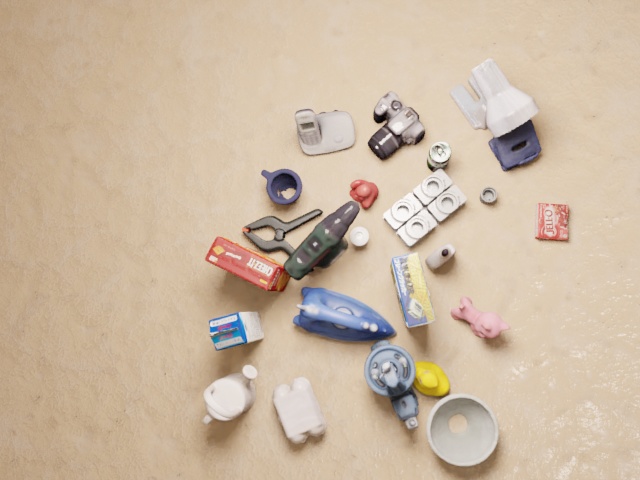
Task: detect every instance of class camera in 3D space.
[{"bbox_3d":[0.177,-0.285,1.455,0.137,0.101,0.143,-42,81,0],"label":"camera"}]

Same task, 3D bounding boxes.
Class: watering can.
[{"bbox_3d":[-0.219,0.373,1.370,0.101,0.194,0.173,20,86,8],"label":"watering can"}]

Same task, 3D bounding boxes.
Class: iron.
[{"bbox_3d":[0.062,0.192,1.390,0.258,0.141,0.119,14,85,7],"label":"iron"}]

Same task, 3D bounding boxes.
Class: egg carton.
[{"bbox_3d":[-0.052,0.420,1.411,0.107,0.069,0.150,-24,82,3],"label":"egg carton"}]

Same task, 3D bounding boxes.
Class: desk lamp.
[{"bbox_3d":[0.414,-0.337,1.380,0.118,0.213,0.203,-34,81,1],"label":"desk lamp"}]

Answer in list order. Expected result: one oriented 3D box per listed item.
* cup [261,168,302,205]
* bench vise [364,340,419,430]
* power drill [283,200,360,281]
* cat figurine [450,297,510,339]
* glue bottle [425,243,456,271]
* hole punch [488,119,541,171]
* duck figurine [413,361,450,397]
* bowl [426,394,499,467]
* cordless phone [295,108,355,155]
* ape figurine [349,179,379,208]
[{"bbox_3d":[-0.096,-0.136,1.467,0.117,0.095,0.092,34,88,9],"label":"cup"},{"bbox_3d":[0.185,0.332,1.322,0.121,0.220,0.207,-41,81,0],"label":"bench vise"},{"bbox_3d":[0.013,0.005,1.383,0.075,0.208,0.229,44,89,9],"label":"power drill"},{"bbox_3d":[0.383,0.190,1.370,0.127,0.118,0.067,35,88,9],"label":"cat figurine"},{"bbox_3d":[0.293,0.035,1.369,0.078,0.173,0.037,-37,81,1],"label":"glue bottle"},{"bbox_3d":[0.489,-0.237,1.423,0.108,0.091,0.101,-27,81,2],"label":"hole punch"},{"bbox_3d":[0.266,0.338,1.381,0.104,0.086,0.077,33,88,9],"label":"duck figurine"},{"bbox_3d":[0.335,0.447,1.367,0.167,0.075,0.167,-1,83,6],"label":"bowl"},{"bbox_3d":[0.010,-0.285,1.428,0.147,0.185,0.094,-13,82,4],"label":"cordless phone"},{"bbox_3d":[0.111,-0.121,1.446,0.076,0.092,0.078,-11,82,5],"label":"ape figurine"}]
